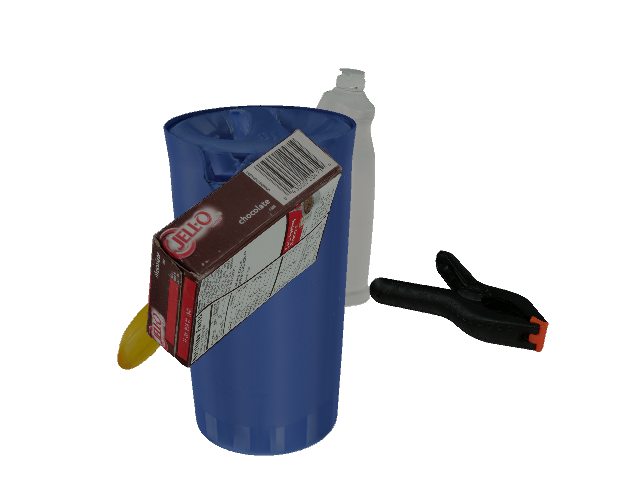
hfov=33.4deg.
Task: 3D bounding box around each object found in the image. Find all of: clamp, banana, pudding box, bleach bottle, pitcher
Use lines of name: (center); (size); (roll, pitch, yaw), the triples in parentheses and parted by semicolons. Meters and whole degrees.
clamp: (0.146, 0.056, 1.027); (0.172, 0.039, 0.120); (23, 36, 28)
banana: (-0.110, 0.064, 0.968); (0.198, 0.069, 0.037); (-20, 26, 14)
pudding box: (-0.042, 0.005, 0.578); (0.113, 0.039, 0.090); (-38, -21, -32)
bleach bottle: (0.023, -0.061, 1.174); (0.067, 0.251, 0.103); (-7, 23, -39)
pitcher: (-0.038, 0.024, 0.785); (0.149, 0.243, 0.145); (-11, 22, -28)
